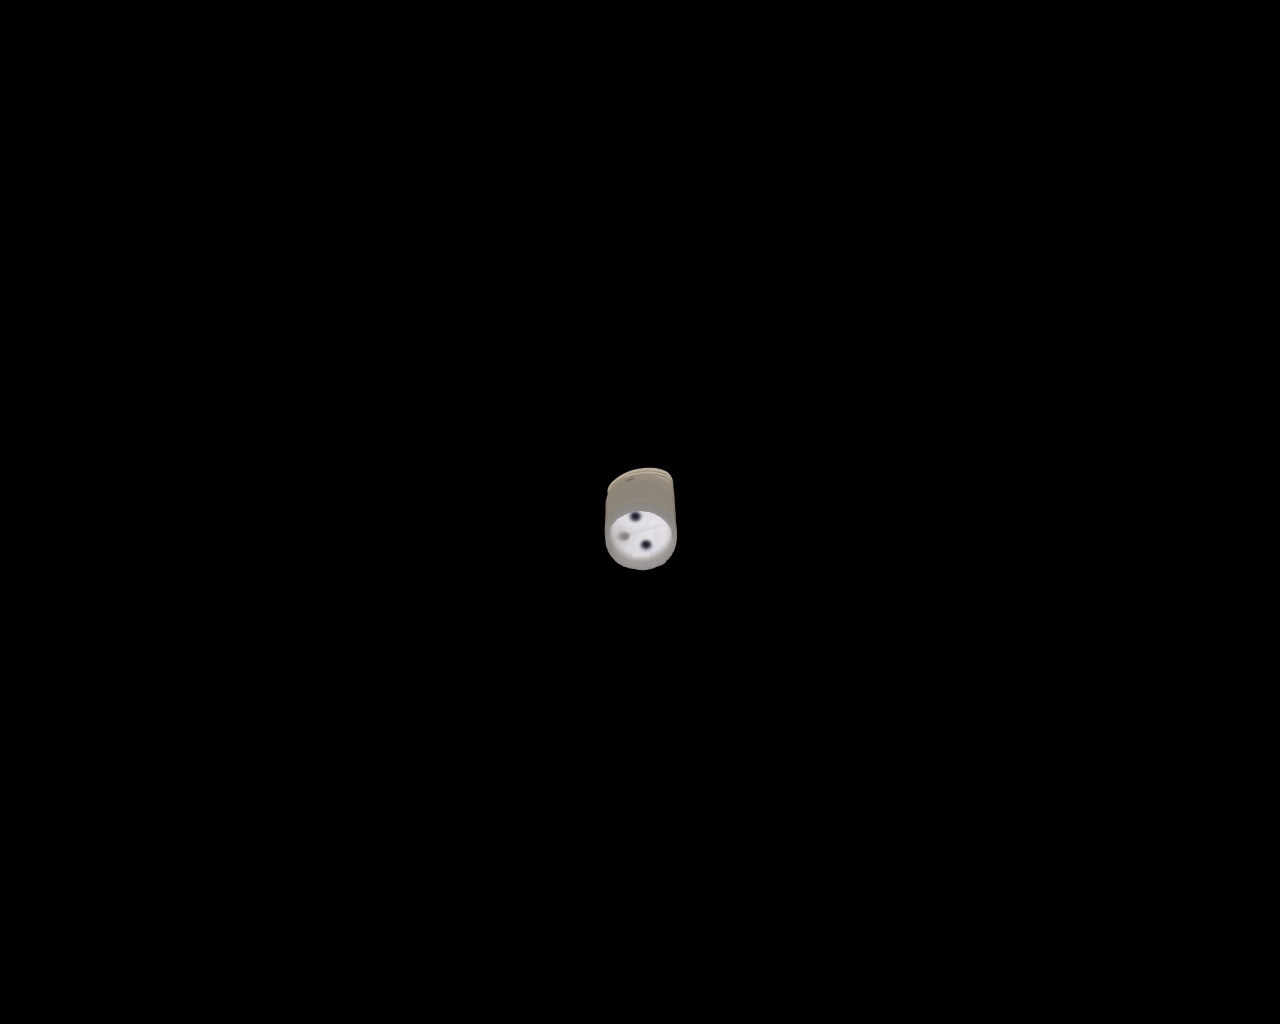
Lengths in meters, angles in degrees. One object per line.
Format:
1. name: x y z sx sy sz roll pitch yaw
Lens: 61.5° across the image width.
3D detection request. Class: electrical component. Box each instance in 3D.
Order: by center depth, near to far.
1. electrical component: 0.001 -0.003 0.650 0.043 0.043 0.081 0 29 0
